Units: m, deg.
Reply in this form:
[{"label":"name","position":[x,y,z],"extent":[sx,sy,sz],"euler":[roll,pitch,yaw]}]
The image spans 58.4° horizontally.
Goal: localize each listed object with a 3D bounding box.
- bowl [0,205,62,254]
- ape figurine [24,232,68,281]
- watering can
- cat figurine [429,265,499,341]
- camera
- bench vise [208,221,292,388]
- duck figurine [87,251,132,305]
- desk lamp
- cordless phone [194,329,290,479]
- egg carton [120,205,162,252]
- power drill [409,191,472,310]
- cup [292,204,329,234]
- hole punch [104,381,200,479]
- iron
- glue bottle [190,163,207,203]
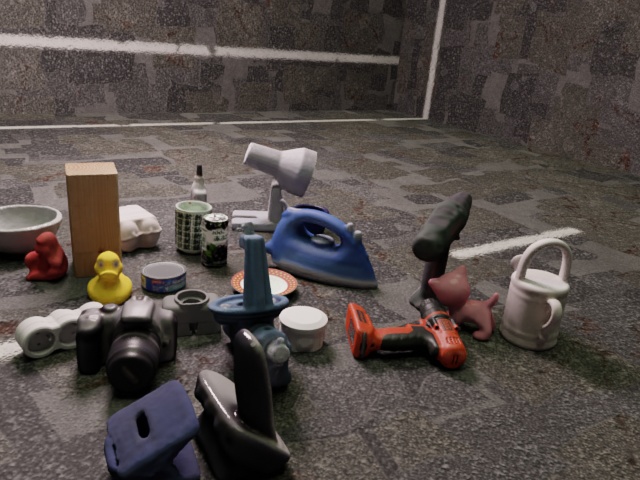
[{"label":"bowl","position":[-0.626,-0.015,1.193],"extent":[0.167,0.075,0.167],"euler":[5,21,-2]},{"label":"ape figurine","position":[-0.515,0.029,1.083],"extent":[0.077,0.092,0.076],"euler":[20,26,34]},{"label":"watering can","position":[0.383,0.085,1.018],"extent":[0.101,0.194,0.172],"euler":[-5,23,-26]},{"label":"cat figurine","position":[0.260,0.106,1.038],"extent":[0.127,0.118,0.067],"euler":[13,23,20]},{"label":"camera","position":[-0.280,0.147,0.821],"extent":[0.143,0.101,0.136],"euler":[1,21,-11]},{"label":"bench vise","position":[-0.082,0.093,0.844],"extent":[0.122,0.220,0.206],"euler":[-14,28,-41]},{"label":"duck figurine","position":[-0.383,0.061,1.041],"extent":[0.078,0.086,0.104],"euler":[-2,22,-18]},{"label":"desk lamp","position":[-0.115,-0.134,1.433],"extent":[0.203,0.213,0.118],"euler":[2,21,-8]},{"label":"cordless phone","position":[-0.094,0.173,0.682],"extent":[0.094,0.185,0.147],"euler":[-9,25,-33]},{"label":"egg carton","position":[-0.429,-0.030,1.286],"extent":[0.107,0.069,0.149],"euler":[-13,28,-40]},{"label":"power drill","position":[0.236,0.024,1.118],"extent":[0.075,0.208,0.230],"euler":[15,23,24]},{"label":"cup","position":[-0.037,-0.026,1.339],"extent":[0.118,0.095,0.091],"euler":[-11,26,-36]},{"label":"hole punch","position":[-0.192,0.226,0.652],"extent":[0.101,0.091,0.108],"euler":[-6,24,-27]},{"label":"iron","position":[0.011,0.004,1.207],"extent":[0.257,0.141,0.119],"euler":[15,23,23]},{"label":"glue bottle","position":[-0.284,-0.095,1.346],"extent":[0.037,0.173,0.078],"euler":[-3,23,-21]}]
